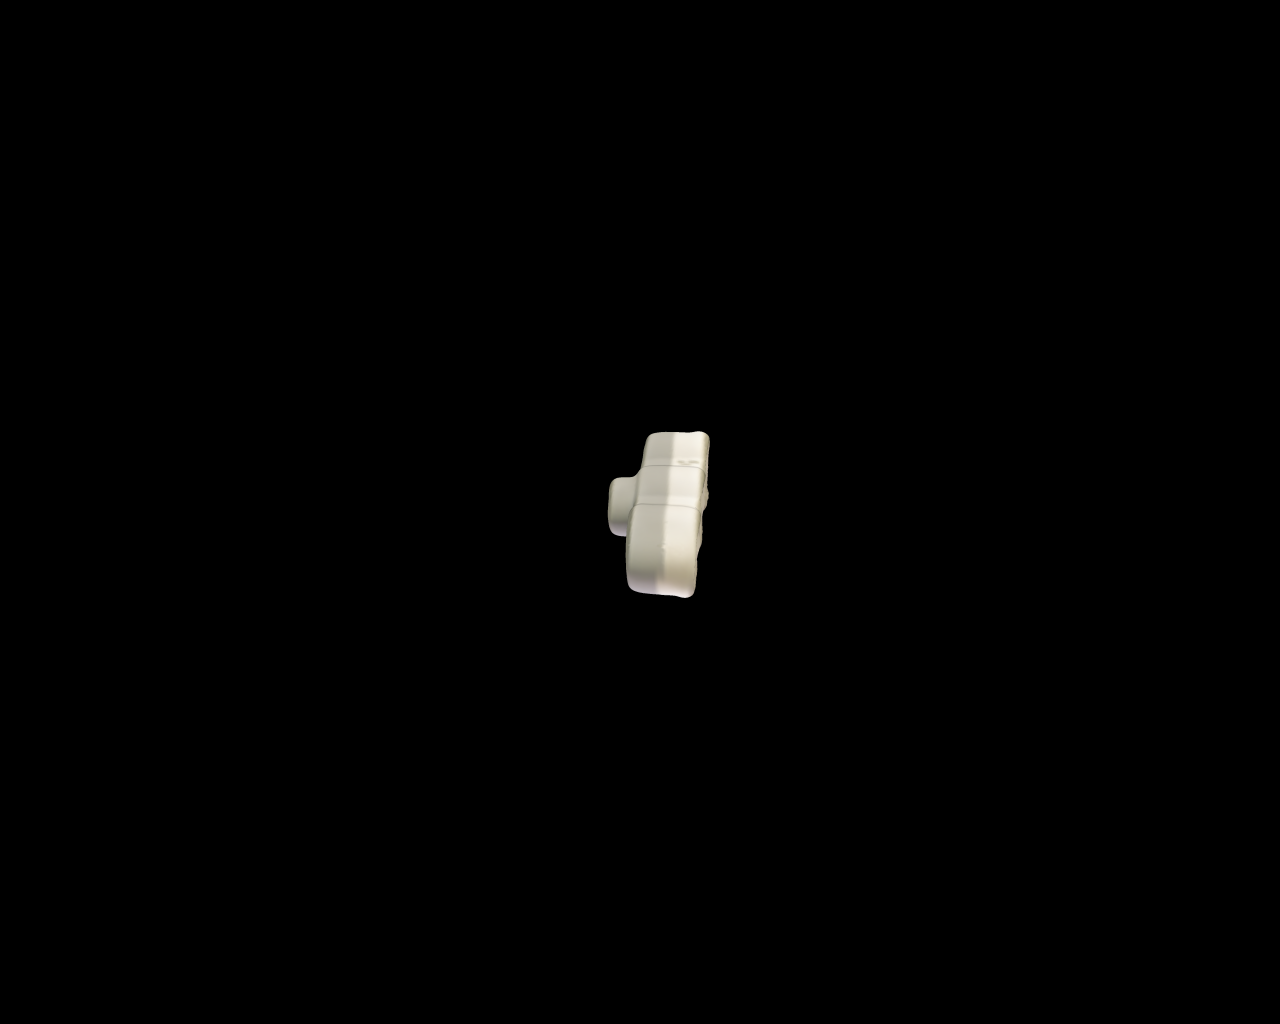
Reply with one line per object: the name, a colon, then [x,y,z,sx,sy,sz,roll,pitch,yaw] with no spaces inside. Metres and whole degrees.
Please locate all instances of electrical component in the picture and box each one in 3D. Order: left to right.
electrical component: [0.001,-0.003,0.650,0.074,0.052,0.138,3,34,5]
